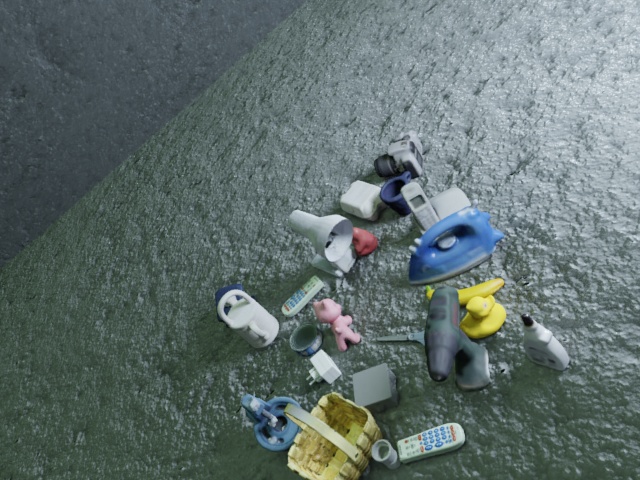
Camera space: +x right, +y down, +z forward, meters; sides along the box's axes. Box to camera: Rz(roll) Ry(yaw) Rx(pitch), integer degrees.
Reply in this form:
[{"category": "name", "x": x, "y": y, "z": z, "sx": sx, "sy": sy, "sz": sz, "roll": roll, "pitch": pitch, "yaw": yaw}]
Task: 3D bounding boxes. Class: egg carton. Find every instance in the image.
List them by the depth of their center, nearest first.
[{"category": "egg carton", "x": 0.129, "y": -0.116, "z": 1.704, "sx": 0.107, "sy": 0.070, "sz": 0.149, "roll": -51, "pitch": 40, "yaw": -13}]

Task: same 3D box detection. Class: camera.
[{"category": "camera", "x": 0.232, "y": -0.254, "z": 1.727, "sx": 0.136, "sy": 0.101, "sz": 0.143, "roll": -16, "pitch": 44, "yaw": 27}]

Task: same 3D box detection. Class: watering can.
[{"category": "watering can", "x": -0.211, "y": 0.207, "z": 1.572, "sx": 0.172, "sy": 0.195, "sz": 0.101, "roll": 6, "pitch": 58, "yaw": 43}]

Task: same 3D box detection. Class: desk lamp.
[{"category": "desk lamp", "x": 0.014, "y": 0.006, "z": 1.565, "sx": 0.202, "sy": 0.214, "sz": 0.118, "roll": 17, "pitch": 65, "yaw": 47}]

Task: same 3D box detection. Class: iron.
[{"category": "iron", "x": 0.301, "y": 0.006, "z": 1.387, "sx": 0.258, "sy": 0.142, "sz": 0.118, "roll": -32, "pitch": 39, "yaw": 10}]

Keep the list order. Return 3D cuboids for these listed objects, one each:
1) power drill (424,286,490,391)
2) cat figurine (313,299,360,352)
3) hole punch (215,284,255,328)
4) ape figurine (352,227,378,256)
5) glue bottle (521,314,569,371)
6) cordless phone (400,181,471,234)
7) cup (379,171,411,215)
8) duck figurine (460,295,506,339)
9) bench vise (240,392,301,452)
[{"category": "power drill", "x": 0.272, "y": 0.218, "z": 1.155, "sx": 0.075, "sy": 0.209, "sz": 0.229, "roll": -18, "pitch": 44, "yaw": 26}, {"category": "cat figurine", "x": 0.033, "y": 0.200, "z": 1.440, "sx": 0.067, "sy": 0.118, "sz": 0.127, "roll": -36, "pitch": 39, "yaw": 5}, {"category": "hole punch", "x": -0.257, "y": 0.196, "z": 1.703, "sx": 0.108, "sy": 0.091, "sz": 0.101, "roll": -19, "pitch": 43, "yaw": 25}, {"category": "ape figurine", "x": 0.112, "y": -0.003, "z": 1.591, "sx": 0.075, "sy": 0.092, "sz": 0.078, "roll": -5, "pitch": 51, "yaw": 37}, {"category": "glue bottle", "x": 0.417, "y": 0.189, "z": 1.092, "sx": 0.077, "sy": 0.174, "sz": 0.037, "roll": 14, "pitch": 63, "yaw": 46}, {"category": "cordless phone", "x": 0.294, "y": -0.093, "z": 1.453, "sx": 0.147, "sy": 0.186, "sz": 0.094, "roll": -33, "pitch": 39, "yaw": 10}, {"category": "cup", "x": 0.232, "y": -0.125, "z": 1.608, "sx": 0.091, "sy": 0.095, "sz": 0.118, "roll": 16, "pitch": 65, "yaw": 47}, {"category": "duck figurine", "x": 0.345, "y": 0.161, "z": 1.248, "sx": 0.104, "sy": 0.086, "sz": 0.077, "roll": -34, "pitch": 39, "yaw": 8}, {"category": "bench vise", "x": -0.130, "y": 0.405, "z": 1.295, "sx": 0.206, "sy": 0.220, "sz": 0.121, "roll": -6, "pitch": 50, "yaw": 36}]
